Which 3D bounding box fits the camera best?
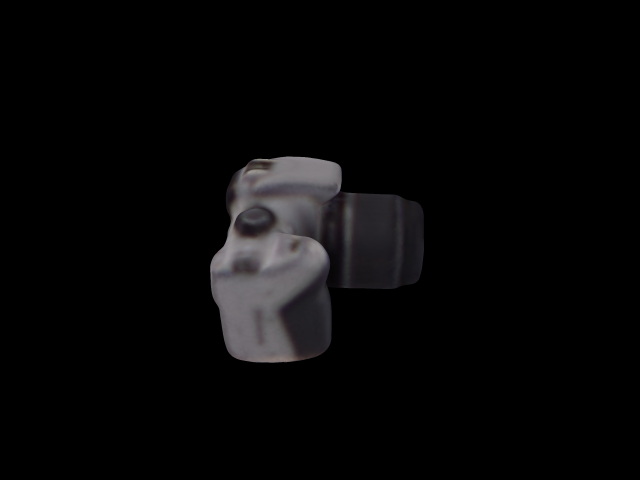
[{"bbox_3d":[0.004,0.001,0.400,0.136,0.101,0.143,2,36,3],"label":"camera"}]
